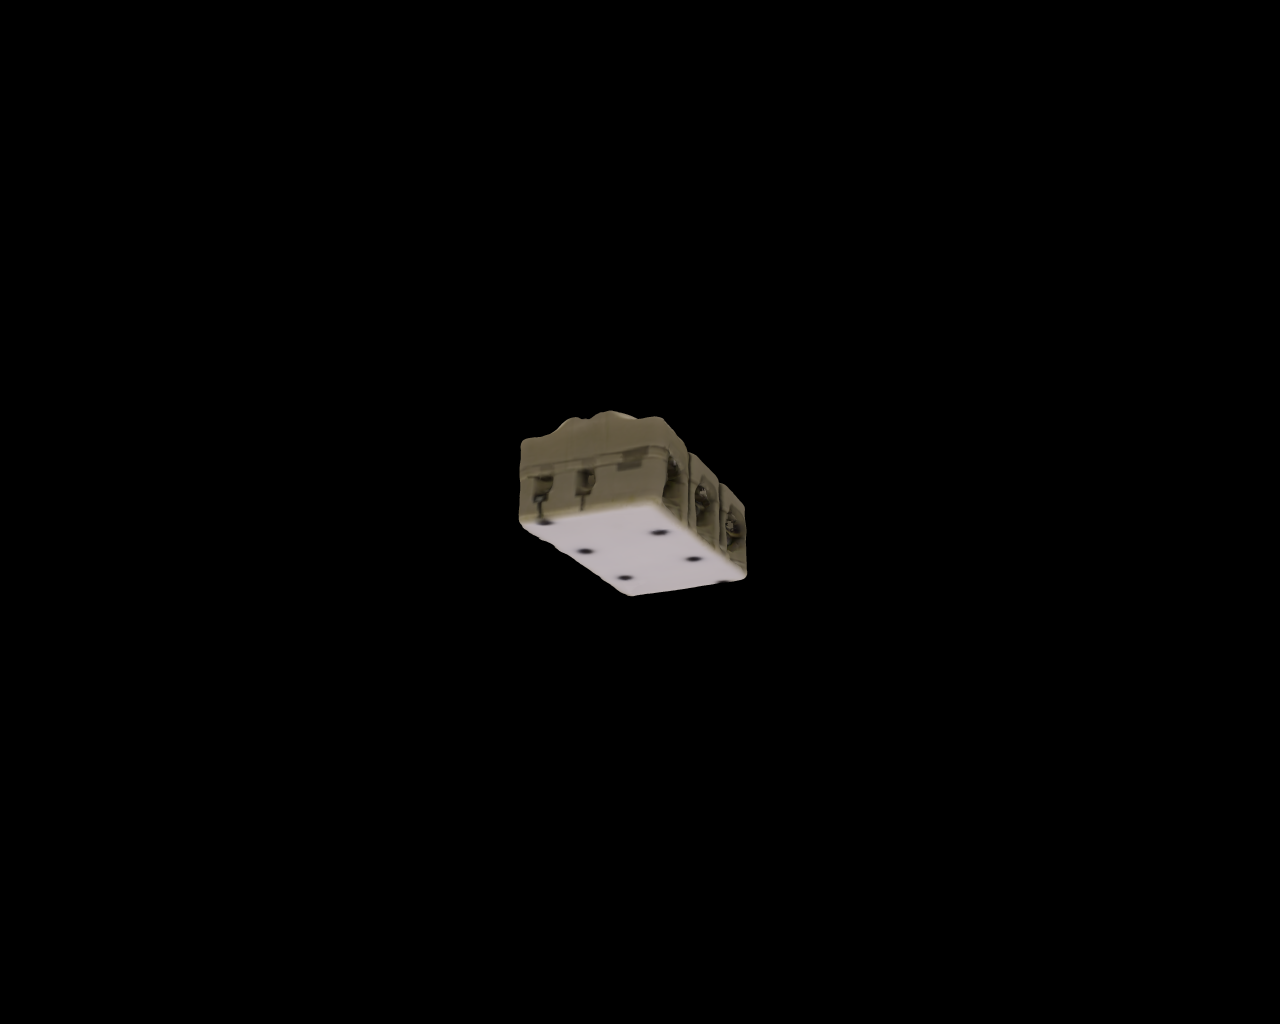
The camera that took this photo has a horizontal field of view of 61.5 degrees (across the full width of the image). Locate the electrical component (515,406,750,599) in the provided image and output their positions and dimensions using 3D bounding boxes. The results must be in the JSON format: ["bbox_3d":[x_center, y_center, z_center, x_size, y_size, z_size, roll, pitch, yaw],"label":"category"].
[{"bbox_3d":[0.001,-0.003,0.650,0.089,0.062,0.150,-9,-24,22],"label":"electrical component"}]
